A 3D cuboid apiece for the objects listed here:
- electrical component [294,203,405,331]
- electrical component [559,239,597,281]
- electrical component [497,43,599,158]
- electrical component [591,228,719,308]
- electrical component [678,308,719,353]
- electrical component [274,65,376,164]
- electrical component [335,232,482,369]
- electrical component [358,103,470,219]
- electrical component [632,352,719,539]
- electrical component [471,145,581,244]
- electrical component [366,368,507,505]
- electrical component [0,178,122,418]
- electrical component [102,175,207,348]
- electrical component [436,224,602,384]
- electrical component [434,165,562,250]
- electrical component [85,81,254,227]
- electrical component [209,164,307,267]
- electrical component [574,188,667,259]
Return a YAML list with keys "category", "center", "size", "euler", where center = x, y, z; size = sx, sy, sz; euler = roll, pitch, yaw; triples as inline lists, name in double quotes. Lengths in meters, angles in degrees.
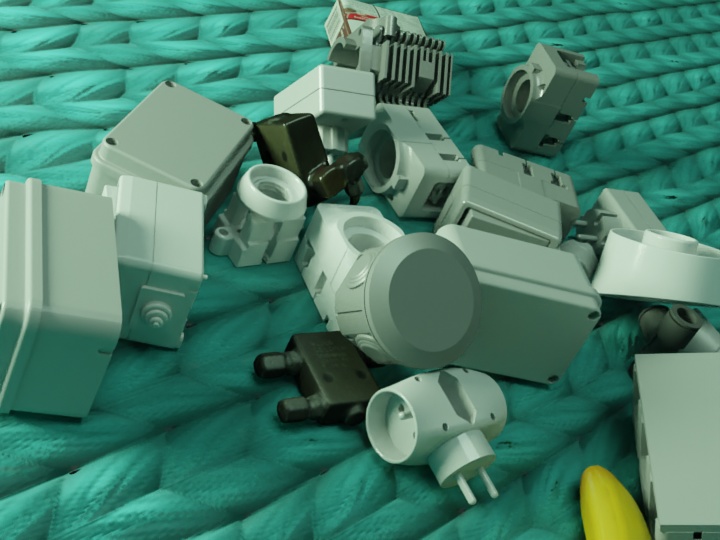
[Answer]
- category: "electrical component"
  center: [0.000, 0.000, 0.713]
  size: [0.050, 0.055, 0.089]
  euler: [2, 42, -31]
- category: "electrical component"
  center: [0.161, 0.003, 0.830]
  size: [0.035, 0.035, 0.061]
  euler: [31, 38, 6]
- category: "electrical component"
  center: [0.167, -0.155, 0.986]
  size: [0.056, 0.089, 0.050]
  euler: [9, 39, -23]
- category: "electrical component"
  center: [0.227, 0.004, 0.811]
  size: [0.099, 0.064, 0.099]
  euler: [10, 12, -2]
- category: "electrical component"
  center: [0.261, 0.062, 0.808]
  size: [0.055, 0.045, 0.045]
  euler: [40, 38, 18]
- category: "electrical component"
  center: [-0.028, -0.106, 0.822]
  size: [0.047, 0.083, 0.075]
  euler: [4, 79, -29]
- category: "electrical component"
  center: [0.029, 0.020, 0.645]
  size: [0.080, 0.051, 0.080]
  euler: [4, 83, -31]
- category: "electrical component"
  center: [0.039, -0.087, 0.852]
  size: [0.056, 0.050, 0.089]
  euler: [1, 43, -32]
- category: "electrical component"
  center: [0.223, 0.123, 0.673]
  size: [0.089, 0.061, 0.150]
  euler: [-2, 35, 9]
- category: "electrical component"
  center: [0.126, -0.054, 0.866]
  size: [0.089, 0.050, 0.055]
  euler: [17, 36, -13]
- category: "electrical component"
  center: [0.054, 0.101, 0.631]
  size: [0.077, 0.043, 0.079]
  euler: [-4, 55, -42]
- category: "electrical component"
  center: [-0.168, 0.014, 0.571]
  size: [0.057, 0.078, 0.113]
  euler: [11, 38, -25]
- category: "electrical component"
  center: [-0.127, -0.002, 0.630]
  size: [0.061, 0.061, 0.096]
  euler: [13, 38, -18]
- category: "electrical component"
  center: [0.095, 0.025, 0.723]
  size: [0.113, 0.078, 0.057]
  euler: [13, 35, -19]
- category: "electrical component"
  center: [0.108, -0.024, 0.807]
  size: [0.096, 0.061, 0.061]
  euler: [22, 36, -7]
- category: "electrical component"
  center: [-0.126, -0.070, 0.721]
  size: [0.078, 0.057, 0.113]
  euler: [26, 35, -1]
- category: "electrical component"
  center: [-0.064, -0.037, 0.719]
  size: [0.066, 0.055, 0.048]
  euler: [-7, 47, -38]
- category: "electrical component"
  center: [0.205, -0.030, 0.888]
  size: [0.077, 0.047, 0.065]
  euler: [5, 41, -28]
